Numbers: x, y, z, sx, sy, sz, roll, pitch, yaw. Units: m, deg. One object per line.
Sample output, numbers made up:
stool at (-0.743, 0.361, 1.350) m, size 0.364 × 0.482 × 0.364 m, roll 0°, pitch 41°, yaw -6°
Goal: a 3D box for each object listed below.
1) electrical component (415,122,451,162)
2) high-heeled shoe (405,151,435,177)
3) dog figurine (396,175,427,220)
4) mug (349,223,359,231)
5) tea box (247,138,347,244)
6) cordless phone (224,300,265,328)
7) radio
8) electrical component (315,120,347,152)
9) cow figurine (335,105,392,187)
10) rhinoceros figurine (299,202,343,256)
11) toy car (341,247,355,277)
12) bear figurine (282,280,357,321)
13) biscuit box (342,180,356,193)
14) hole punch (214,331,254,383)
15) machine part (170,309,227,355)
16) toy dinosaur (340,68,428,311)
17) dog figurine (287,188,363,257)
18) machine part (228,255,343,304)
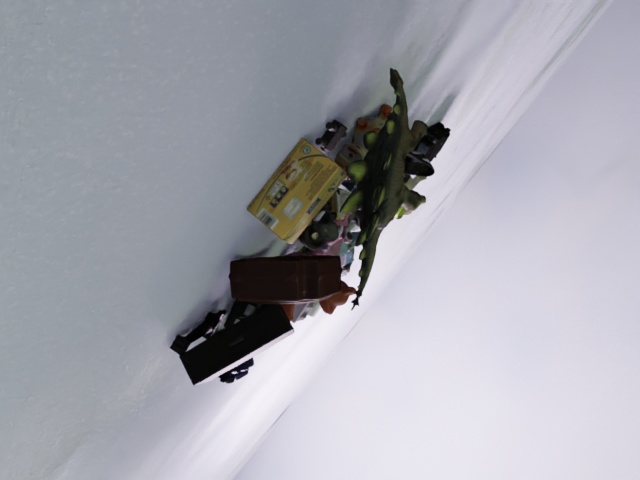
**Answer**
electrical component at (0.336, -0.289, 1.653) m, size 0.134 × 0.058 × 0.114 m, roll -36°, pitch 157°, yaw -43°
high-heeled shoe at (0.190, -0.186, 1.319) m, size 0.249 × 0.145 × 0.086 m, roll -29°, pitch 153°, yaw -56°
dog figurine at (0.221, -0.138, 1.549) m, size 0.190 × 0.121 × 0.172 m, roll -13°, pitch 105°, yaw -60°
mug at (0.109, -0.073, 1.479) m, size 0.107 × 0.081 × 0.109 m, roll -45°, pitch 172°, yaw 16°
tea box at (-0.042, -0.089, 0.991) m, size 0.169 × 0.098 × 0.068 m, roll -49°, pitch 164°, yaw 3°
cordless phone at (-0.145, 0.144, 1.299) m, size 0.146 × 0.089 × 0.184 m, roll -61°, pitch 180°, yaw 34°
radio at (-0.166, 0.215, 1.129) m, size 0.230 × 0.073 × 0.131 m, roll -28°, pitch 169°, yaw -3°
electrical component at (0.024, -0.201, 1.051) m, size 0.063 × 0.021 × 0.094 m, roll -54°, pitch 165°, yaw 14°
cow figurine at (0.101, -0.200, 1.166) m, size 0.195 × 0.086 × 0.127 m, roll -39°, pitch 154°, yaw -38°
rhinoceros figurine at (-0.013, -0.030, 1.091) m, size 0.112 × 0.073 × 0.190 m, roll -50°, pitch -158°, yaw 1°
toy car at (0.048, 0.018, 1.506) m, size 0.103 × 0.109 × 0.161 m, roll -68°, pitch 169°, yaw -46°
bear figurine at (-0.015, 0.153, 1.362) m, size 0.120 × 0.196 × 0.132 m, roll 173°, pitch -70°, yaw -71°
biscuit box at (0.095, -0.142, 1.315) m, size 0.063 × 0.059 × 0.202 m, roll -52°, pitch 164°, yaw 7°
hole punch at (-0.222, 0.281, 1.321) m, size 0.092 × 0.116 × 0.142 m, roll -61°, pitch 163°, yaw 6°
machine part at (-0.260, 0.199, 1.161) m, size 0.139 × 0.039 × 0.084 m, roll -33°, pitch 165°, yaw -52°
toy dinosaur at (0.116, -0.091, 1.056) m, size 0.198 × 0.105 × 0.470 m, roll -26°, pitch 125°, yaw -52°
dog figurine at (-0.003, -0.004, 1.295) m, size 0.219 × 0.191 × 0.108 m, roll -26°, pitch 159°, yaw 32°
machine part at (-0.068, 0.078, 1.102) m, size 0.201 × 0.201 × 0.087 m, roll -1°, pitch 89°, yaw -69°
